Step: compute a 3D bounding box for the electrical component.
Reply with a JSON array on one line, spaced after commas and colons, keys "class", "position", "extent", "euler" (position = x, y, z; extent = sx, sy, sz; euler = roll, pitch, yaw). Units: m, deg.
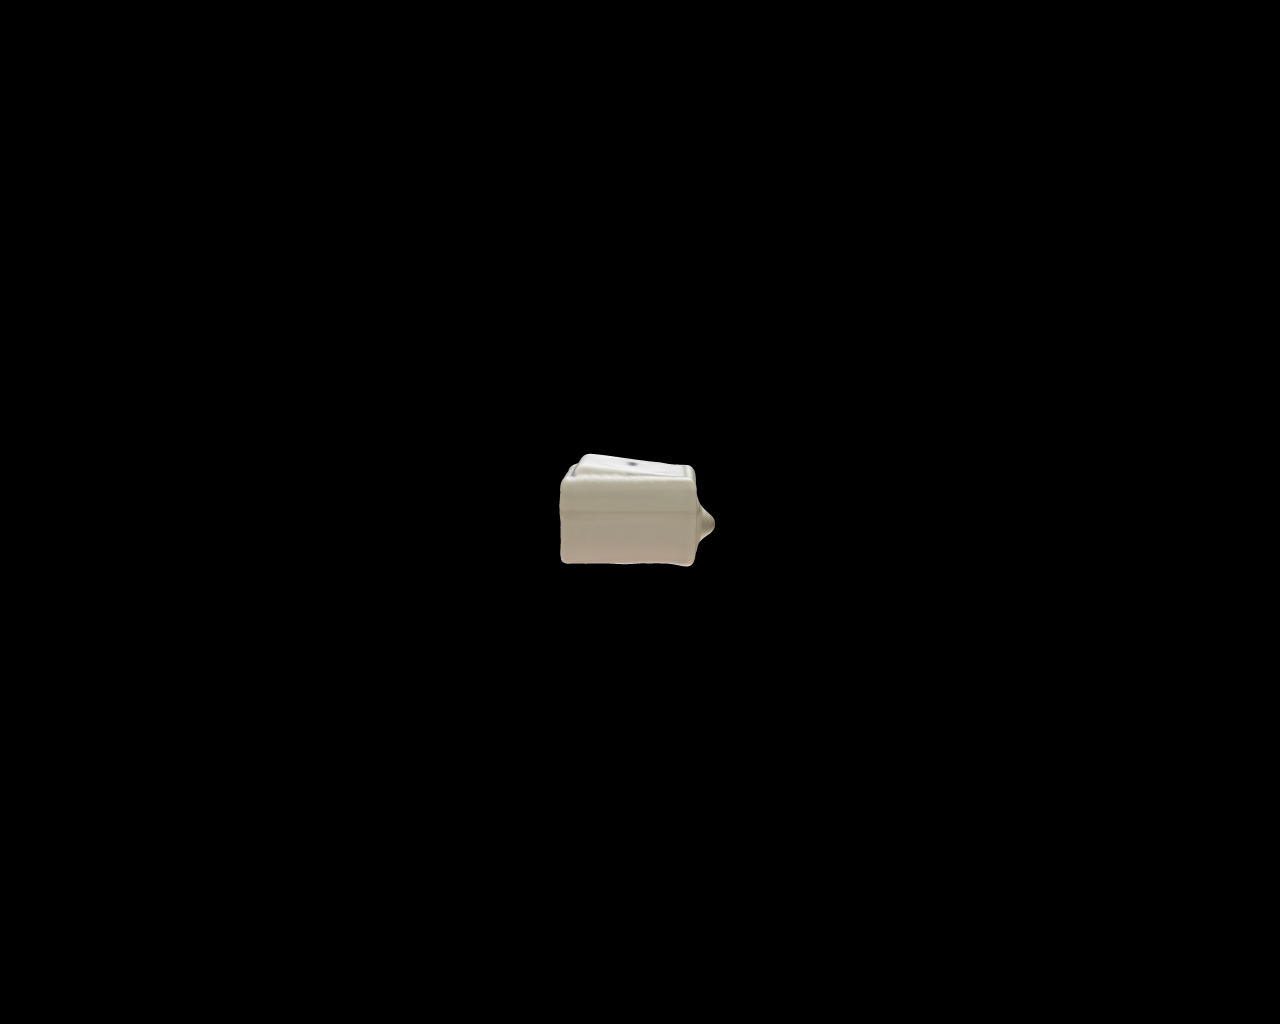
[{"class": "electrical component", "position": [0.001, -0.003, 0.650], "extent": [0.096, 0.061, 0.062], "euler": [0, 12, 2]}]
